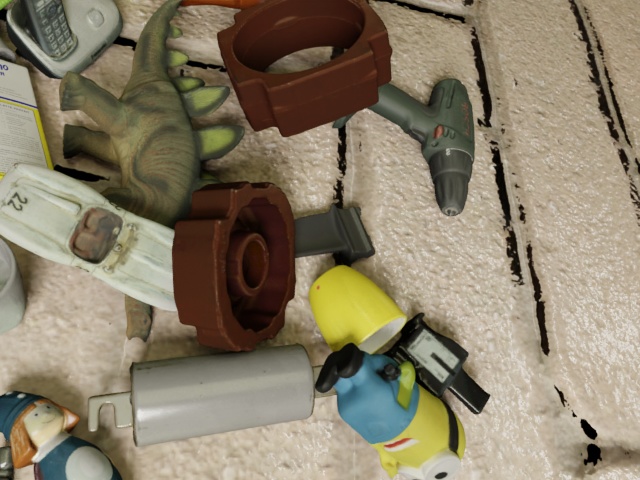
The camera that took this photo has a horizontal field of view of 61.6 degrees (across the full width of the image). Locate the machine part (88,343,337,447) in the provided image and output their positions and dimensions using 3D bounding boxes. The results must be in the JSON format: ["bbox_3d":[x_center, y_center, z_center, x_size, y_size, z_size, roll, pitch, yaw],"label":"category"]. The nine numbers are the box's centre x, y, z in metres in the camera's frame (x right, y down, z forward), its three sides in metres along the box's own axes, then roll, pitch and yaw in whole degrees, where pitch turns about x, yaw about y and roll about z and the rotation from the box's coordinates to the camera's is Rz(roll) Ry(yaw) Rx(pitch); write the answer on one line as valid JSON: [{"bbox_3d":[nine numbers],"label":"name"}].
[{"bbox_3d":[-0.095,0.147,0.525,0.243,0.079,0.079,-3,64,-18],"label":"machine part"}]

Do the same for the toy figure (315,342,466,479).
[{"bbox_3d":[0.079,0.171,0.539,0.180,0.082,0.089,46,57,-15],"label":"toy figure"}]

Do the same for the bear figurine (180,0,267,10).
[{"bbox_3d":[-0.123,-0.379,0.773,0.196,0.131,0.120,9,45,-6],"label":"bear figurine"}]

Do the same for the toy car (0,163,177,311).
[{"bbox_3d":[-0.197,0.002,0.499,0.201,0.056,0.073,30,75,-25],"label":"toy car"}]

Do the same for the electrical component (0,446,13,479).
[{"bbox_3d":[-0.291,0.224,0.452,0.063,0.021,0.094,2,61,-17],"label":"electrical component"}]

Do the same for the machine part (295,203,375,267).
[{"bbox_3d":[-0.001,-0.002,0.660,0.139,0.039,0.084,-7,70,-23],"label":"machine part"}]

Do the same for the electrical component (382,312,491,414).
[{"bbox_3d":[0.134,0.148,0.614,0.119,0.047,0.075,40,59,6],"label":"electrical component"}]

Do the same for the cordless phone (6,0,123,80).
[{"bbox_3d":[-0.311,-0.299,0.635,0.089,0.184,0.146,26,58,2],"label":"cordless phone"}]

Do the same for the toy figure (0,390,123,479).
[{"bbox_3d":[-0.228,0.188,0.472,0.058,0.064,0.154,-43,83,0],"label":"toy figure"}]

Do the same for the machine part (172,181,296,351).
[{"bbox_3d":[-0.081,0.024,0.543,0.056,0.179,0.179,0,56,22],"label":"machine part"}]

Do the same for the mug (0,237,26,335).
[{"bbox_3d":[-0.320,0.041,0.492,0.081,0.107,0.110,-32,71,-31],"label":"mug"}]

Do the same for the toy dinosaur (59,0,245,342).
[{"bbox_3d":[-0.195,-0.119,0.627,0.198,0.105,0.471,2,71,-26],"label":"toy dinosaur"}]

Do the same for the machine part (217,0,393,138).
[{"bbox_3d":[-0.021,-0.237,0.704,0.201,0.087,0.202,-21,50,-3],"label":"machine part"}]

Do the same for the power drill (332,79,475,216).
[{"bbox_3d":[0.127,-0.159,0.762,0.207,0.086,0.232,19,59,-2],"label":"power drill"}]
